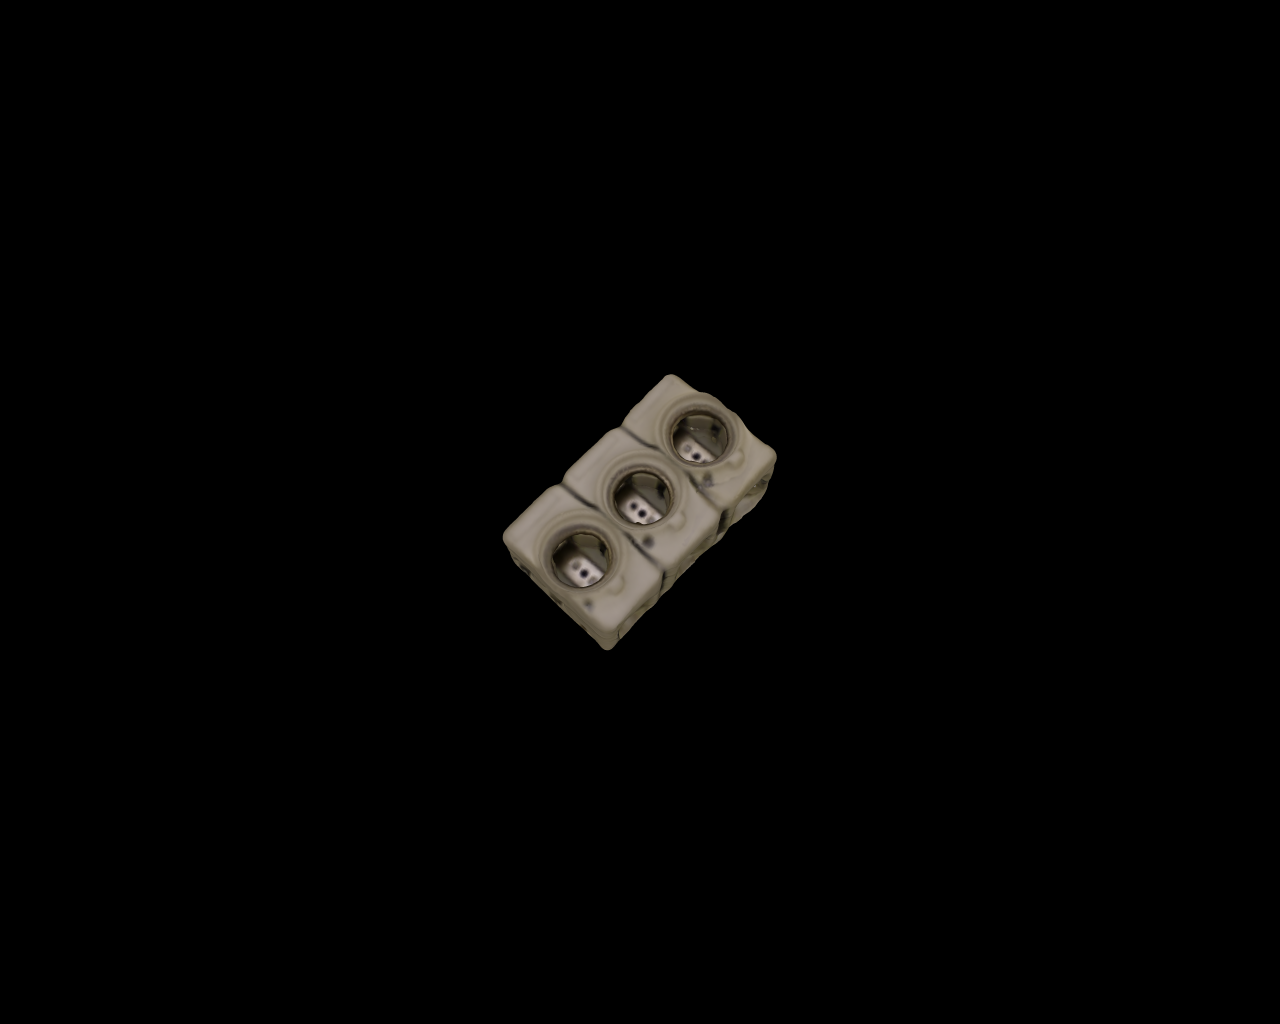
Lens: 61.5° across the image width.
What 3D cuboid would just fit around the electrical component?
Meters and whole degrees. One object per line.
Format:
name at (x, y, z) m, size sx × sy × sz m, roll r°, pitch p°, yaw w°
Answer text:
electrical component at (0.001, -0.003, 0.650) m, size 0.089 × 0.150 × 0.061 m, roll 41°, pitch -15°, yaw 14°
